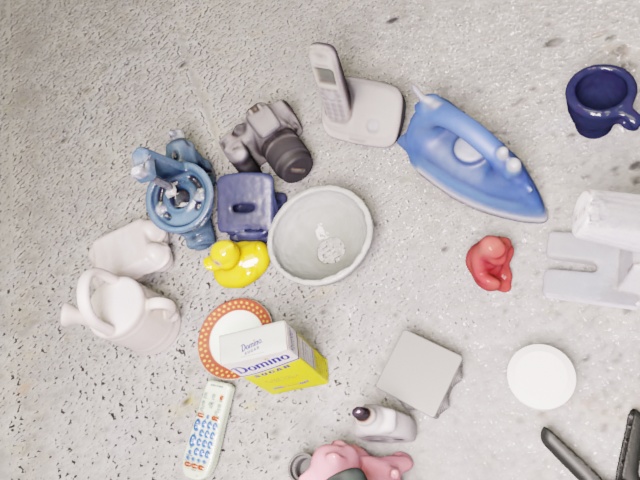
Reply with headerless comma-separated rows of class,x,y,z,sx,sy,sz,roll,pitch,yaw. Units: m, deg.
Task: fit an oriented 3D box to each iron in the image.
iron,0.227,-0.130,0.835,0.119,0.142,0.257,-45,60,-5

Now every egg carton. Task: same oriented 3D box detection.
egg carton,-0.329,0.029,0.997,0.150,0.069,0.107,-25,61,7

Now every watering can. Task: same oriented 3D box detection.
watering can,-0.313,0.111,0.881,0.173,0.194,0.100,-30,60,4

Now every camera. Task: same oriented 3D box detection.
camera,-0.086,-0.158,0.981,0.143,0.101,0.136,-36,60,1

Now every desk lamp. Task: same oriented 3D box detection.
desk lamp,0.376,0.009,0.677,0.202,0.214,0.118,5,68,21

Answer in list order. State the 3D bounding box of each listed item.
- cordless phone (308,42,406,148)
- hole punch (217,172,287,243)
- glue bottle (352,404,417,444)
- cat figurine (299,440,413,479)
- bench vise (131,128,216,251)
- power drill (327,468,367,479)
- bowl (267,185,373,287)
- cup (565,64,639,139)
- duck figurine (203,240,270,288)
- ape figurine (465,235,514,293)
cordless phone,0.057,-0.236,0.918,0.147,0.185,0.094,14,72,24
hole punch,-0.115,-0.052,0.948,0.108,0.091,0.101,-1,66,19
glue bottle,0.069,0.225,0.707,0.078,0.173,0.037,-5,65,18
cat figurine,0.044,0.289,0.718,0.127,0.118,0.067,0,66,19
bench vise,-0.253,-0.104,0.945,0.121,0.220,0.207,-33,60,3
power drill,0.080,0.365,0.618,0.075,0.209,0.229,-31,60,3
bowl,0.008,0.003,0.888,0.167,0.075,0.167,-8,64,16
cup,0.409,-0.182,0.823,0.091,0.095,0.117,-36,60,0
duck figurine,-0.138,0.028,0.921,0.104,0.086,0.077,-24,61,7
ape figurine,0.237,0.024,0.789,0.076,0.092,0.078,38,83,29
